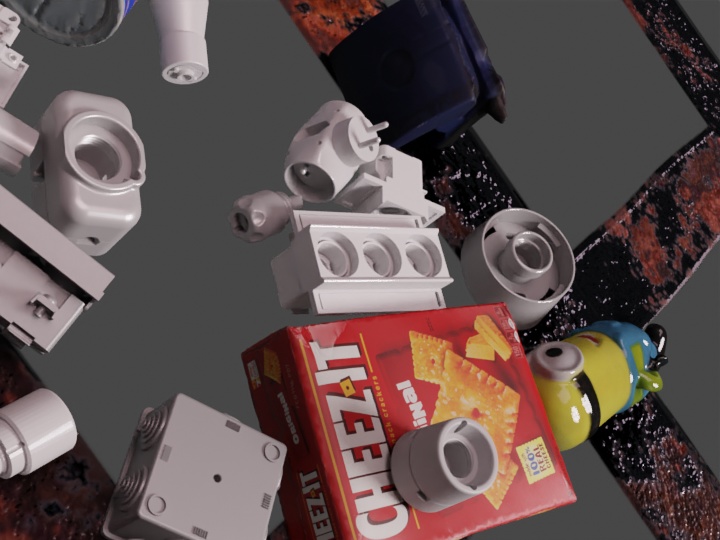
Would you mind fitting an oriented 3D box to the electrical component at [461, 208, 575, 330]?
[{"bbox_3d":[0.135,-0.002,0.929,0.099,0.064,0.099,10,61,-19],"label":"electrical component"}]

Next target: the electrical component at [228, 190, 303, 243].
[{"bbox_3d":[-0.066,-0.043,0.793,0.061,0.035,0.035,-25,84,-46],"label":"electrical component"}]

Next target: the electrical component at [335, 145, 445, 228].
[{"bbox_3d":[0.024,-0.063,0.872,0.081,0.042,0.063,21,52,-30],"label":"electrical component"}]

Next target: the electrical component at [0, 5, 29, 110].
[{"bbox_3d":[-0.250,-0.144,0.680,0.081,0.064,0.042,32,50,-22],"label":"electrical component"}]

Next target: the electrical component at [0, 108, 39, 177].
[{"bbox_3d":[-0.233,-0.085,0.680,0.046,0.040,0.040,32,51,-28],"label":"electrical component"}]

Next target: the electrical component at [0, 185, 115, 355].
[{"bbox_3d":[-0.216,-0.008,0.633,0.121,0.079,0.063,41,70,-14],"label":"electrical component"}]

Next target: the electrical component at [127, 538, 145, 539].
[{"bbox_3d":[-0.135,0.181,0.608,0.055,0.047,0.055,19,57,-31],"label":"electrical component"}]

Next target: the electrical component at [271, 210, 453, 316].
[{"bbox_3d":[0.000,0.000,0.803,0.121,0.063,0.078,0,67,-39],"label":"electrical component"}]

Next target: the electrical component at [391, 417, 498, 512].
[{"bbox_3d":[0.056,0.124,0.694,0.055,0.047,0.055,16,60,-30],"label":"electrical component"}]

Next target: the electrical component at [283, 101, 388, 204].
[{"bbox_3d":[-0.012,-0.097,0.835,0.043,0.079,0.077,51,44,-28],"label":"electrical component"}]

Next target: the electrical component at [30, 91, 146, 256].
[{"bbox_3d":[-0.177,-0.065,0.699,0.054,0.059,0.095,6,64,-37],"label":"electrical component"}]

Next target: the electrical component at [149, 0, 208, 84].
[{"bbox_3d":[-0.133,-0.173,0.806,0.044,0.044,0.065,6,69,-37],"label":"electrical component"}]

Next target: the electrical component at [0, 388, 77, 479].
[{"bbox_3d":[-0.198,0.098,0.608,0.078,0.040,0.040,-30,87,-43],"label":"electrical component"}]

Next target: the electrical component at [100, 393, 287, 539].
[{"bbox_3d":[-0.099,0.134,0.662,0.100,0.048,0.099,31,51,-22],"label":"electrical component"}]
